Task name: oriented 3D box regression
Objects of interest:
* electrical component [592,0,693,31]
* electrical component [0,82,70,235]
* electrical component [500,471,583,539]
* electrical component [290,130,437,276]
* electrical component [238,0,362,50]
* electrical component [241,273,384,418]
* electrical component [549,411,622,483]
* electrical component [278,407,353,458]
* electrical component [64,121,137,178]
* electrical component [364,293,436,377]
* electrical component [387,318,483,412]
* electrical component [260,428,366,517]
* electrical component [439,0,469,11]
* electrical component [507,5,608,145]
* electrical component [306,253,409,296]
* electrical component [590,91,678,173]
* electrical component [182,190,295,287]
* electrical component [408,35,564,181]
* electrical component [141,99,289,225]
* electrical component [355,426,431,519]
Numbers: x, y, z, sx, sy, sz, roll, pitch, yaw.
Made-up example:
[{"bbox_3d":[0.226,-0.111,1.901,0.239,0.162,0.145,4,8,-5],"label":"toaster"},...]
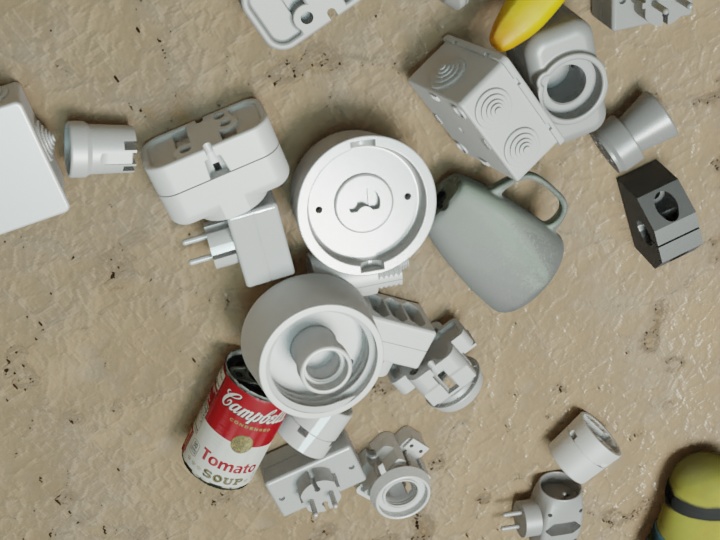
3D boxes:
[{"bbox_3d":[0.217,-0.204,0.794,0.066,0.076,0.047,-14,124,-8],"label":"electrical component"},{"bbox_3d":[-0.260,-0.074,0.747,0.100,0.048,0.099,-20,124,-4],"label":"electrical component"},{"bbox_3d":[0.180,0.248,1.084,0.079,0.043,0.077,-5,122,-13],"label":"electrical component"},{"bbox_3d":[-0.002,-0.056,0.825,0.108,0.060,0.108,-5,109,-15],"label":"electrical component"},{"bbox_3d":[-0.037,-0.201,0.729,0.095,0.059,0.053,-34,124,5],"label":"electrical component"},{"bbox_3d":[-0.034,0.064,0.832,0.108,0.060,0.108,-7,116,-15],"label":"electrical component"},{"bbox_3d":[0.217,0.173,1.043,0.055,0.055,0.047,34,110,-31],"label":"electrical component"},{"bbox_3d":[-0.039,0.128,0.937,0.055,0.055,0.047,29,105,-30],"label":"electrical component"},{"bbox_3d":[-0.186,-0.086,0.769,0.046,0.040,0.040,-3,122,-22],"label":"electrical component"},{"bbox_3d":[0.015,0.065,0.917,0.066,0.047,0.076,15,115,-24],"label":"electrical component"},{"bbox_3d":[0.072,0.087,0.943,0.078,0.058,0.057,-37,121,7],"label":"electrical component"},{"bbox_3d":[-0.039,0.190,0.962,0.083,0.075,0.047,-24,125,-1],"label":"electrical component"},{"bbox_3d":[0.061,-0.223,0.734,0.051,0.080,0.080,-36,124,0],"label":"electrical component"},{"bbox_3d":[0.151,-0.148,0.819,0.054,0.059,0.095,-22,125,-3],"label":"electrical component"},{"bbox_3d":[0.000,0.000,0.875,0.081,0.043,0.043,-11,123,-10],"label":"electrical component"},{"bbox_3d":[0.222,-0.111,0.872,0.055,0.045,0.045,-36,124,7],"label":"electrical component"},{"bbox_3d":[-0.098,-0.024,0.828,0.077,0.047,0.065,-17,124,-6],"label":"electrical component"},{"bbox_3d":[0.091,-0.119,0.796,0.048,0.100,0.099,-45,123,-2],"label":"electrical component"},{"bbox_3d":[-0.104,-0.076,0.790,0.095,0.053,0.059,-23,125,-2],"label":"electrical component"},{"bbox_3d":[0.032,0.192,0.996,0.058,0.057,0.078,35,106,-31],"label":"electrical component"}]
